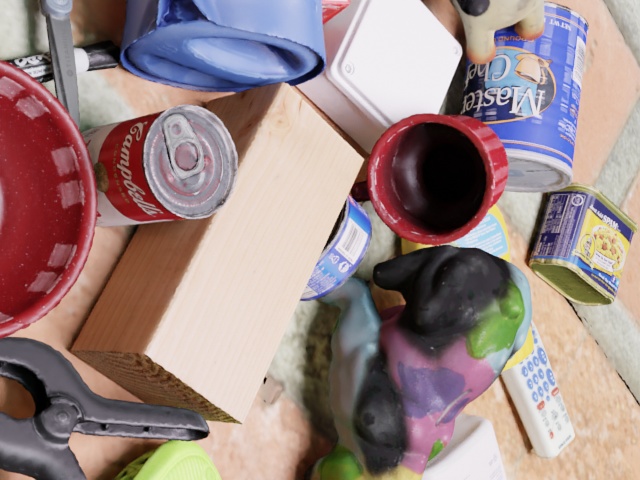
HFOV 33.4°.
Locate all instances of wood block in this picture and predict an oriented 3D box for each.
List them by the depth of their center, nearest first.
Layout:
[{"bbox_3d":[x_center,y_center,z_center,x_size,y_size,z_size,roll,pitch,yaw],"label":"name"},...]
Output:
[{"bbox_3d":[-0.065,0.008,0.710,0.090,0.090,0.206,41,61,-33],"label":"wood block"}]

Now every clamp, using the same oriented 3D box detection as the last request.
[{"bbox_3d":[-0.154,0.119,0.617,0.171,0.039,0.120,29,45,-13],"label":"clamp"}]

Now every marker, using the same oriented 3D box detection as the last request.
[{"bbox_3d":[-0.175,-0.106,0.664,0.120,0.020,0.020,-22,102,-41],"label":"marker"}]

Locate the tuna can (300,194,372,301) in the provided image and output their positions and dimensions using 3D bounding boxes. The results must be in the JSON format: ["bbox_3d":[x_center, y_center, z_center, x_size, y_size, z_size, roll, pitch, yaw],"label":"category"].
[{"bbox_3d":[-0.005,0.001,0.766,0.033,0.086,0.086,42,61,-34],"label":"tuna can"}]

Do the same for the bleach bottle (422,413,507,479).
[{"bbox_3d":[0.128,0.276,0.887,0.102,0.068,0.251,-29,109,-38],"label":"bleach bottle"}]

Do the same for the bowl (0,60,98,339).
[{"bbox_3d":[-0.209,-0.023,0.603,0.161,0.055,0.162,3,85,-42],"label":"bowl"}]

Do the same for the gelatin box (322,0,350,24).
[{"bbox_3d":[-0.004,-0.206,0.787,0.030,0.073,0.089,-1,89,-19],"label":"gelatin box"}]

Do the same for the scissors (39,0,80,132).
[{"bbox_3d":[-0.179,-0.158,0.652,0.096,0.016,0.202,16,69,-35],"label":"scissors"}]

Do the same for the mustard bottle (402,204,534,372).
[{"bbox_3d":[0.117,0.018,0.893,0.096,0.058,0.191,-19,100,-26],"label":"mustard bottle"}]

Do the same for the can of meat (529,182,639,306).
[{"bbox_3d":[0.250,0.006,1.018,0.102,0.058,0.084,33,68,-35],"label":"can of meat"}]

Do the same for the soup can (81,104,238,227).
[{"bbox_3d":[-0.108,-0.044,0.664,0.068,0.102,0.068,3,85,-42],"label":"soup can"}]

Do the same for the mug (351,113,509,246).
[{"bbox_3d":[0.080,-0.046,0.783,0.081,0.117,0.093,-25,100,-66],"label":"mug"}]

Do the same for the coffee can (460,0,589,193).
[{"bbox_3d":[0.174,-0.122,0.924,0.102,0.103,0.140,19,74,-40],"label":"coffee can"}]

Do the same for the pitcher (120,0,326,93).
[{"bbox_3d":[-0.059,-0.224,0.716,0.144,0.149,0.243,5,80,-27],"label":"pitcher"}]
